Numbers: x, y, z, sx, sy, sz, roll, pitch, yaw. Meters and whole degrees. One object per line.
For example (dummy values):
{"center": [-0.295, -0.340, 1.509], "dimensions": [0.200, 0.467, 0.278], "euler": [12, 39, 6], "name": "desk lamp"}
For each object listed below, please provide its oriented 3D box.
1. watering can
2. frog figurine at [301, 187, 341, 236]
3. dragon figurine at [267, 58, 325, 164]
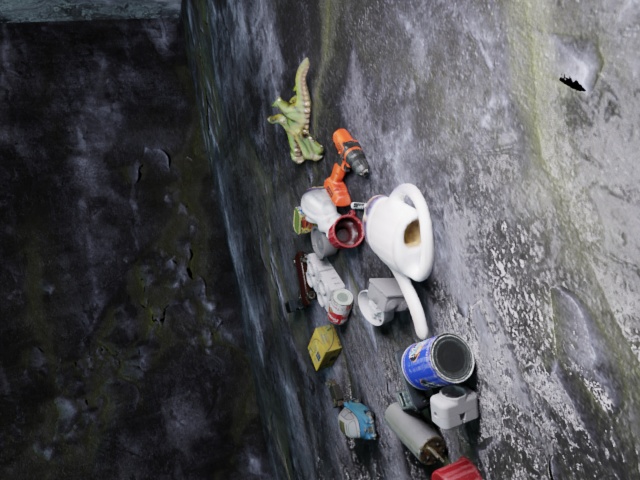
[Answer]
{"center": [0.184, 0.034, 1.170], "dimensions": [0.227, 0.104, 0.342], "euler": [-142, 46, -61], "name": "watering can"}
{"center": [0.005, -0.079, 1.569], "dimensions": [0.136, 0.122, 0.161], "euler": [-21, 68, 49], "name": "frog figurine"}
{"center": [-0.046, -0.367, 1.631], "dimensions": [0.244, 0.123, 0.404], "euler": [58, 158, 6], "name": "dragon figurine"}
